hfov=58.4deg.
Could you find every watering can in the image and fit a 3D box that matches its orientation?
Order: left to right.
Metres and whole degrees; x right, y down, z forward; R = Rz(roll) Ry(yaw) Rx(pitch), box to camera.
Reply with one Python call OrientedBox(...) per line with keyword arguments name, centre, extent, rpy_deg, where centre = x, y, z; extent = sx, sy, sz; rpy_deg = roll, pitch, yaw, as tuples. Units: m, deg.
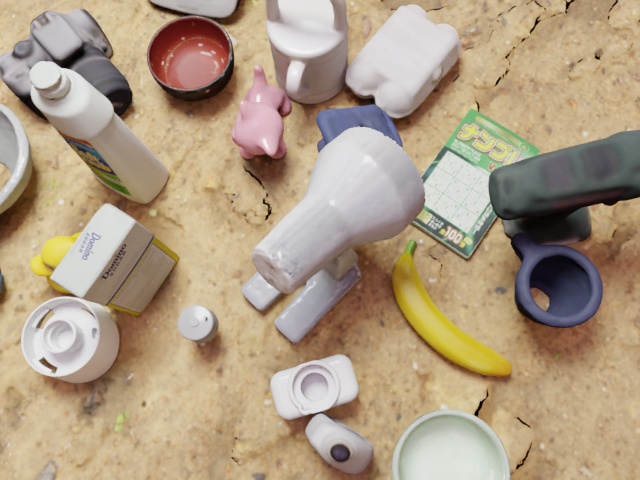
OrientedBox(name="watering can", centre=(-0.016, -0.264, 0.699), extent=(0.101, 0.194, 0.173), rpy_deg=(-10, 75, -1))

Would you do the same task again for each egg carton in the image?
OrientedBox(name="egg carton", centre=(0.111, -0.233, 0.752), extent=(0.107, 0.069, 0.150), rpy_deg=(36, 79, 10))

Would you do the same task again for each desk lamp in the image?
OrientedBox(name="desk lamp", centre=(0.006, 0.002, 0.617), extent=(0.118, 0.213, 0.203), rpy_deg=(41, 80, 12))

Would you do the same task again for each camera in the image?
OrientedBox(name="camera", centre=(-0.323, -0.215, 0.742), extent=(0.143, 0.101, 0.136), rpy_deg=(-41, 78, -9))

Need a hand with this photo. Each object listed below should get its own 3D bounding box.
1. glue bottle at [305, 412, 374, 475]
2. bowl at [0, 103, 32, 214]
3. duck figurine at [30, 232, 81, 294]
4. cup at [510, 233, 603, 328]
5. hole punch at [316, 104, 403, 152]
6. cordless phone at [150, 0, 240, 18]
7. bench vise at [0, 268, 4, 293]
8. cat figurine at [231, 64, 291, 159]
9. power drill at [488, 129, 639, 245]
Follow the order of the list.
OrientedBox(name="glue bottle", centre=(0.019, 0.209, 0.582), extent=(0.078, 0.173, 0.037), rpy_deg=(32, 78, 10))
OrientedBox(name="bowl", centre=(-0.435, -0.090, 0.725), extent=(0.167, 0.075, 0.167), rpy_deg=(0, 75, 1))
OrientedBox(name="duck figurine", centre=(-0.292, 0.020, 0.686), extent=(0.104, 0.086, 0.077), rpy_deg=(-22, 75, -4))
OrientedBox(name="cup", centre=(0.252, 0.050, 0.659), extent=(0.092, 0.095, 0.117), rpy_deg=(-35, 77, -8))
OrientedBox(name="hole punch", centre=(0.053, -0.116, 0.711), extent=(0.101, 0.091, 0.108), rpy_deg=(-22, 75, -4))
OrientedBox(name="cordless phone", centre=(-0.177, -0.383, 0.739), extent=(0.147, 0.185, 0.094), rpy_deg=(12, 76, 5))
OrientedBox(name="bench vise", centre=(-0.493, 0.039, 0.617), extent=(0.207, 0.220, 0.121), rpy_deg=(-16, 75, -2))
OrientedBox(name="cat figurine", centre=(-0.075, -0.153, 0.710), extent=(0.067, 0.118, 0.128), rpy_deg=(0, 75, 2))
OrientedBox(name="power drill", centre=(0.290, -0.055, 0.627), extent=(0.229, 0.208, 0.075), rpy_deg=(-11, 75, -1))
